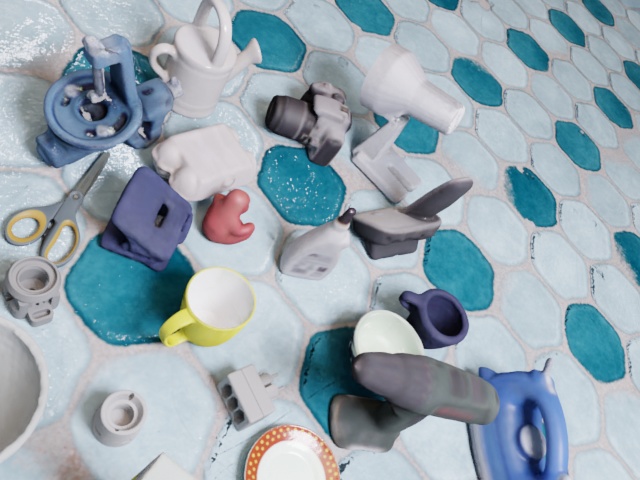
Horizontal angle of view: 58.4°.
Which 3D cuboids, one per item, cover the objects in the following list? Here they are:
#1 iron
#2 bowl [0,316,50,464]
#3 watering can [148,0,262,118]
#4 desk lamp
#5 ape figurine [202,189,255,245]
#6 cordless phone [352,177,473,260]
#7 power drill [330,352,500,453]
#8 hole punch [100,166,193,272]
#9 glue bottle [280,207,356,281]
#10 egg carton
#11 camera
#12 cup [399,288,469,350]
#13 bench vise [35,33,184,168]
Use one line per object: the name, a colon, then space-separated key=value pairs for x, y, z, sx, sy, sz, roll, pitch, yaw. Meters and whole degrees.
iron: x=0.310 y=0.303 z=0.836 sx=0.119 sy=0.141 sz=0.258 roll=15 pitch=54 yaw=-22
bowl: x=-0.362 y=0.158 z=0.568 sx=0.168 sy=0.074 sz=0.167 roll=16 pitch=53 yaw=-22
watering can: x=-0.176 y=-0.294 z=0.899 sx=0.101 sy=0.193 sz=0.173 roll=49 pitch=48 yaw=6
desk lamp: x=0.147 y=-0.211 z=1.028 sx=0.203 sy=0.213 sz=0.118 roll=47 pitch=48 yaw=4
ape figurine: x=-0.128 y=-0.039 z=0.829 sx=0.076 sy=0.092 sz=0.077 roll=-19 pitch=71 yaw=-38
cordless phone: x=0.154 y=-0.052 z=0.946 sx=0.148 sy=0.184 sz=0.094 roll=-14 pitch=68 yaw=-37
power drill: x=0.099 y=0.207 z=0.726 sx=0.230 sy=0.208 sz=0.075 roll=13 pitch=54 yaw=-23
hole punch: x=-0.223 y=-0.030 z=0.765 sx=0.101 sy=0.091 sz=0.108 roll=25 pitch=50 yaw=-15
glue bottle: x=0.008 y=0.003 z=0.829 sx=0.078 sy=0.173 sz=0.037 roll=14 pitch=54 yaw=-23
egg carton: x=-0.172 y=-0.115 z=0.868 sx=0.151 sy=0.069 sz=0.107 roll=-28 pitch=77 yaw=-40
camera: x=-0.020 y=-0.225 z=1.011 sx=0.137 sy=0.100 sz=0.143 roll=15 pitch=54 yaw=-22
cup: x=0.157 y=0.128 z=0.890 sx=0.118 sy=0.094 sz=0.092 roll=31 pitch=49 yaw=-10
bench vise: x=-0.274 y=-0.205 z=0.764 sx=0.121 sy=0.219 sz=0.208 roll=37 pitch=48 yaw=-4
